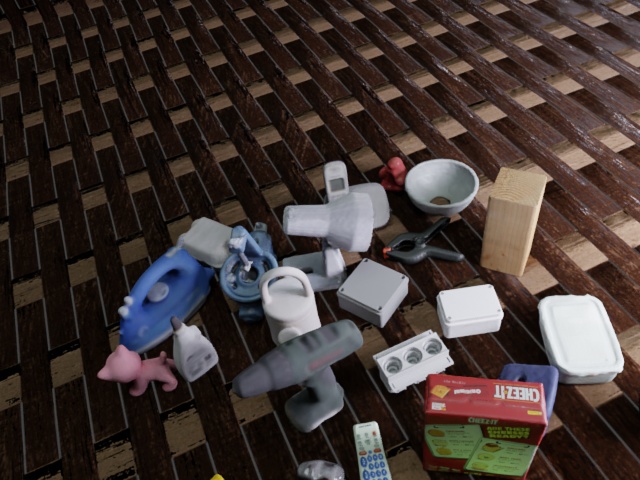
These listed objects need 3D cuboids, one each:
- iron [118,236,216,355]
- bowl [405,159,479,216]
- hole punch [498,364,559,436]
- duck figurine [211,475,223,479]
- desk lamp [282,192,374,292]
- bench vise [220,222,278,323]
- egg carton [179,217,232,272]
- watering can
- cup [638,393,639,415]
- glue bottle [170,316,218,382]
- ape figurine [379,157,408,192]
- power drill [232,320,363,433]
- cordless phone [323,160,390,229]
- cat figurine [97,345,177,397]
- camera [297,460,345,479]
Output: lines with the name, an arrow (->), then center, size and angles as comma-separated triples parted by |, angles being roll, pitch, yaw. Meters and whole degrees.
iron -> -0.336, 0.114, 1.170 | 0.118, 0.142, 0.259 | 21, 54, 25
bowl -> 0.280, -0.109, 1.325 | 0.167, 0.075, 0.167 | -4, 47, 5
hole punch -> 0.341, 0.263, 0.962 | 0.100, 0.091, 0.109 | 14, 51, 20
duck figurine -> -0.184, 0.418, 0.905 | 0.077, 0.086, 0.105 | 29, 58, 31
desk lamp -> 0.011, 0.004, 1.168 | 0.203, 0.214, 0.118 | -10, 47, 0
bench vise -> -0.153, 0.031, 1.164 | 0.121, 0.220, 0.207 | -14, 47, -3
egg carton -> -0.246, 0.011, 1.300 | 0.150, 0.069, 0.107 | 20, 54, 25
watering can -> -0.056, 0.125, 1.080 | 0.101, 0.194, 0.172 | -23, 48, -12
cup -> 0.562, 0.269, 0.920 | 0.118, 0.095, 0.091 | -27, 49, -15
glue bottle -> -0.244, 0.193, 1.061 | 0.078, 0.173, 0.037 | -35, 52, -22
ape figurine -> 0.180, -0.161, 1.377 | 0.076, 0.092, 0.077 | -19, 48, -9
power drill -> -0.027, 0.236, 0.964 | 0.230, 0.209, 0.075 | -31, 50, -19
cordless phone -> 0.077, -0.104, 1.277 | 0.147, 0.185, 0.094 | -15, 47, -4
cat figurine -> -0.341, 0.237, 1.074 | 0.128, 0.118, 0.067 | -12, 47, -2
camera -> -0.041, 0.408, 0.882 | 0.136, 0.101, 0.143 | 7, 49, 15
